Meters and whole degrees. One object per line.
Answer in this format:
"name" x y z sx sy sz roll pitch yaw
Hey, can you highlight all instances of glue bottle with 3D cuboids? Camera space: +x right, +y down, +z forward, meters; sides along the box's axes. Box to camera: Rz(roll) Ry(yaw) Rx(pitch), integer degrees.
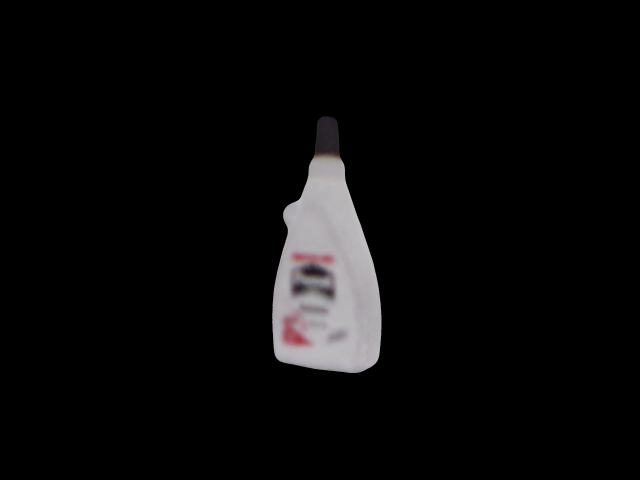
"glue bottle" 0.004 0.001 0.400 0.078 0.173 0.037 1 3 28
